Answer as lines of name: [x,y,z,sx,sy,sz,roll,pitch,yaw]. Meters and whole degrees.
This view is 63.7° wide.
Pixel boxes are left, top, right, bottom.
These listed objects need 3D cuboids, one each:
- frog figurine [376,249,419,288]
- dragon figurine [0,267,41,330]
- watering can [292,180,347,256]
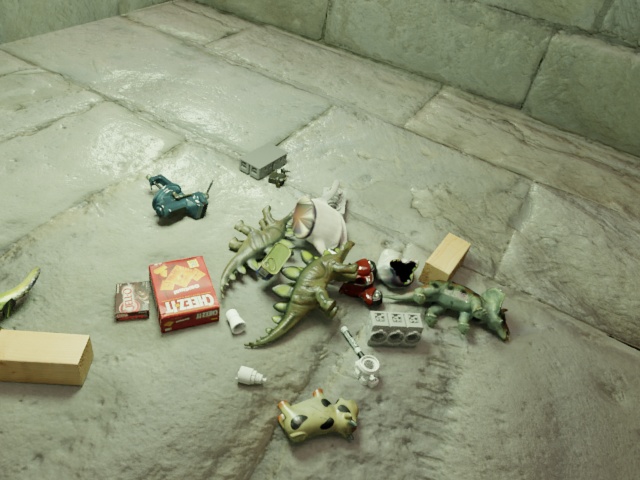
frog figurine: [0.241,0.095,1.716,0.138,0.122,0.160,-19,11,-21]
dragon figurine: [-0.892,0.215,1.281,0.243,0.119,0.420,1,38,0]
watering can: [0.005,-0.090,1.781,0.222,0.103,0.355,23,51,-39]
